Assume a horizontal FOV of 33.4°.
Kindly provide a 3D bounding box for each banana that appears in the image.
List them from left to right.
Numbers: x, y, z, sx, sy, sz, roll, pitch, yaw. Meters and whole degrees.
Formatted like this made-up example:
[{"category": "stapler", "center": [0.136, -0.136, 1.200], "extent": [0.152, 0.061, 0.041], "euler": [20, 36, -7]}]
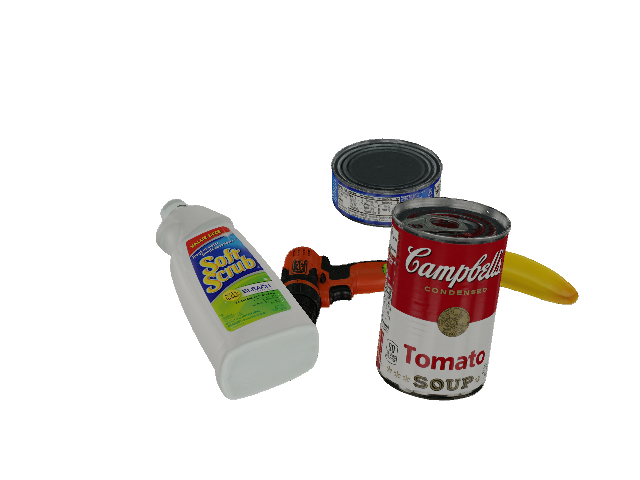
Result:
[{"category": "banana", "center": [0.165, 0.033, 1.102], "extent": [0.198, 0.037, 0.069], "euler": [7, 38, 10]}]

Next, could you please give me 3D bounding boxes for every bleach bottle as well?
[{"category": "bleach bottle", "center": [-0.101, 0.039, 1.023], "extent": [0.102, 0.068, 0.251], "euler": [-18, 42, -23]}]

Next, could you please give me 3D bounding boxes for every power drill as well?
[{"category": "power drill", "center": [0.042, 0.060, 1.241], "extent": [0.187, 0.057, 0.184], "euler": [-1, 28, 2]}]

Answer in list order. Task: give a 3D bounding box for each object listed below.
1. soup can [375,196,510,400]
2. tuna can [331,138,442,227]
[{"category": "soup can", "center": [0.070, 0.033, 0.625], "extent": [0.068, 0.102, 0.068], "euler": [4, 21, -2]}, {"category": "tuna can", "center": [0.051, -0.045, 0.830], "extent": [0.086, 0.034, 0.086], "euler": [-1, 32, 0]}]
